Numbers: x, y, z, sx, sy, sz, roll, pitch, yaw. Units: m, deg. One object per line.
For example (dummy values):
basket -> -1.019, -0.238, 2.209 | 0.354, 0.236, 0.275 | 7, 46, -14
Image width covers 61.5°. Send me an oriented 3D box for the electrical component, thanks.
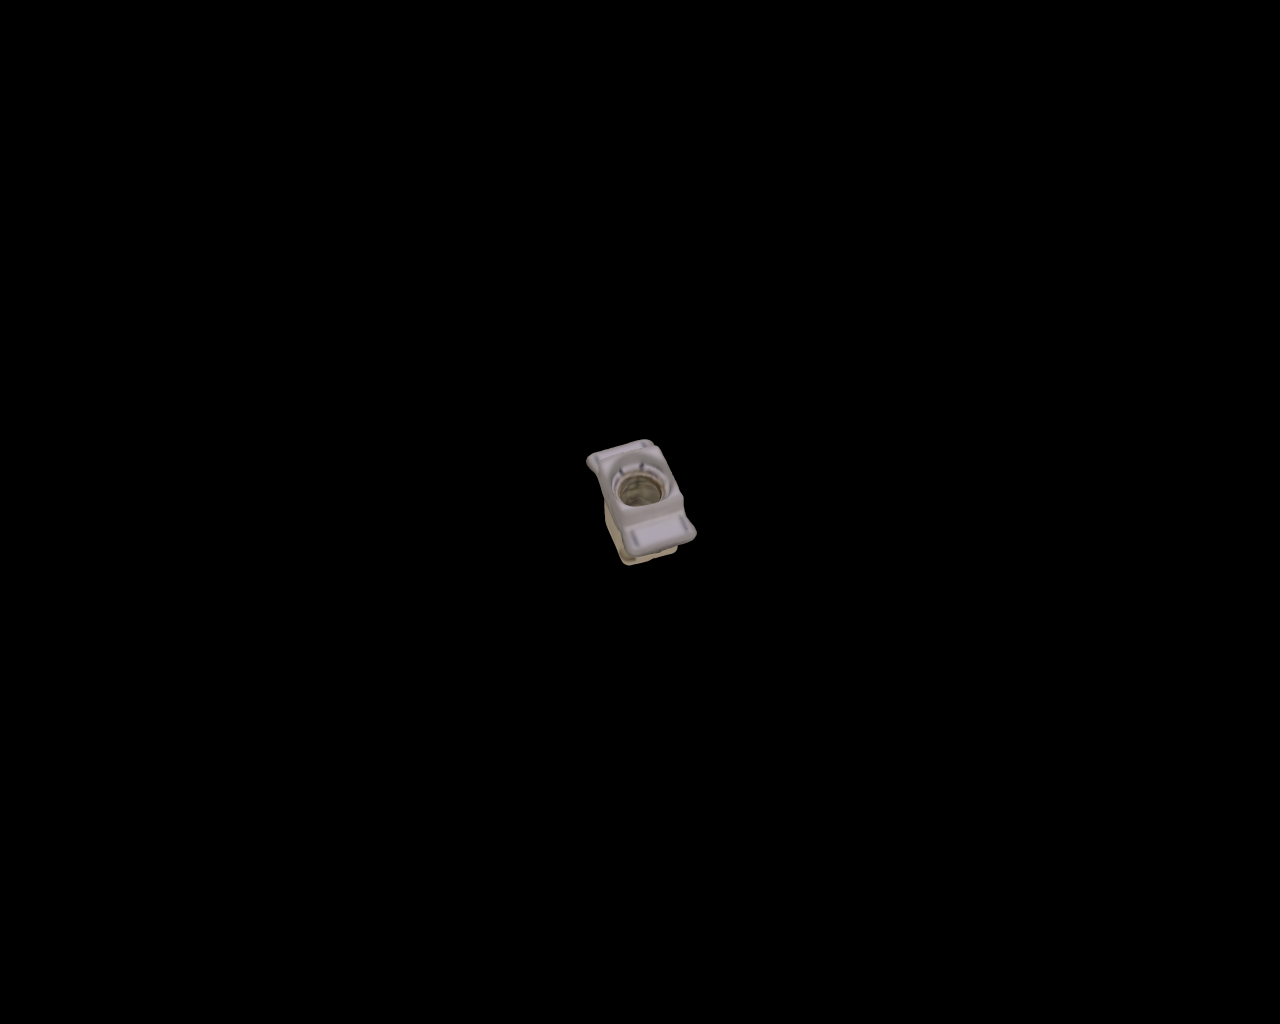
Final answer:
electrical component -> 0.001, -0.003, 0.650 | 0.042, 0.081, 0.063 | -15, -36, -11
